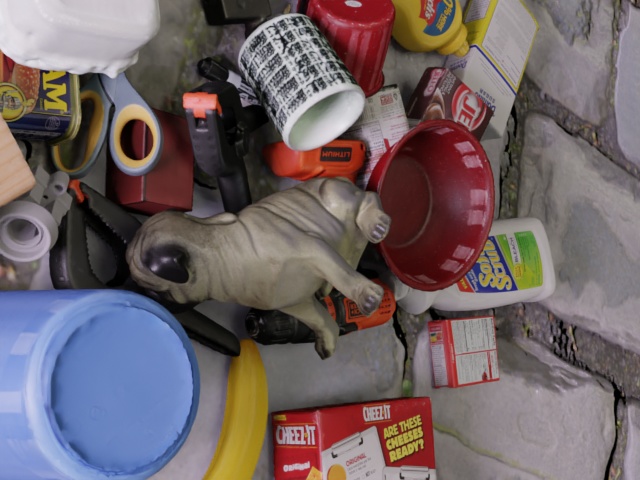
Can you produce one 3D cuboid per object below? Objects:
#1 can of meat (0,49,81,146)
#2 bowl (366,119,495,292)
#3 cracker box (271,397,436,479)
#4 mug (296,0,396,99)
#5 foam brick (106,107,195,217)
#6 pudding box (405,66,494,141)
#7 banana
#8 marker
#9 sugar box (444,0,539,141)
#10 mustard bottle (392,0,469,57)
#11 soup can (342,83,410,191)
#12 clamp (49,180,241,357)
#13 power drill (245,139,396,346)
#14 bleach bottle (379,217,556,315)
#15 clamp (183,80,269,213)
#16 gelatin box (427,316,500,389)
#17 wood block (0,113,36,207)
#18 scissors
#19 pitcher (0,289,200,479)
[{"bbox_3d":[-0.228,-0.124,0.783,0.083,0.058,0.102,1,83,-43],"label":"can of meat"},{"bbox_3d":[0.093,-0.034,1.010,0.161,0.055,0.162,-6,100,-39],"label":"bowl"},{"bbox_3d":[0.036,0.258,0.986,0.163,0.072,0.214,3,80,-47],"label":"cracker box"},{"bbox_3d":[0.017,-0.199,1.012,0.093,0.117,0.082,-20,142,-31],"label":"mug"},{"bbox_3d":[-0.138,-0.062,0.868,0.051,0.053,0.078,9,78,-45],"label":"foam brick"},{"bbox_3d":[0.128,-0.115,1.142,0.090,0.039,0.113,34,81,-37],"label":"pudding box"},{"bbox_3d":[-0.081,0.179,0.899,0.069,0.037,0.197,48,52,-31],"label":"banana"},{"bbox_3d":[-0.065,-0.136,0.980,0.120,0.020,0.020,25,66,-41],"label":"marker"},{"bbox_3d":[0.197,-0.212,1.246,0.093,0.048,0.176,43,59,-33],"label":"sugar box"},{"bbox_3d":[0.099,-0.257,1.141,0.191,0.058,0.096,37,59,-37],"label":"mustard bottle"},{"bbox_3d":[0.057,-0.099,1.065,0.068,0.069,0.102,-20,98,-46],"label":"soup can"},{"bbox_3d":[-0.149,0.046,0.851,0.164,0.036,0.210,-29,104,-45],"label":"clamp"},{"bbox_3d":[-0.007,0.001,0.993,0.184,0.057,0.187,-6,90,-49],"label":"power drill"},{"bbox_3d":[0.155,0.038,1.151,0.250,0.068,0.102,-12,92,-44],"label":"bleach bottle"},{"bbox_3d":[-0.078,-0.074,0.900,0.171,0.039,0.120,29,58,-74],"label":"clamp"},{"bbox_3d":[0.157,0.121,1.162,0.089,0.030,0.073,-1,83,-46],"label":"gelatin box"},{"bbox_3d":[-0.296,-0.021,0.670,0.205,0.091,0.090,-40,112,-42],"label":"wood block"},{"bbox_3d":[-0.147,-0.137,0.835,0.016,0.096,0.202,70,41,-81],"label":"scissors"},{"bbox_3d":[-0.176,0.100,0.664,0.149,0.243,0.145,19,73,-36],"label":"pitcher"}]
